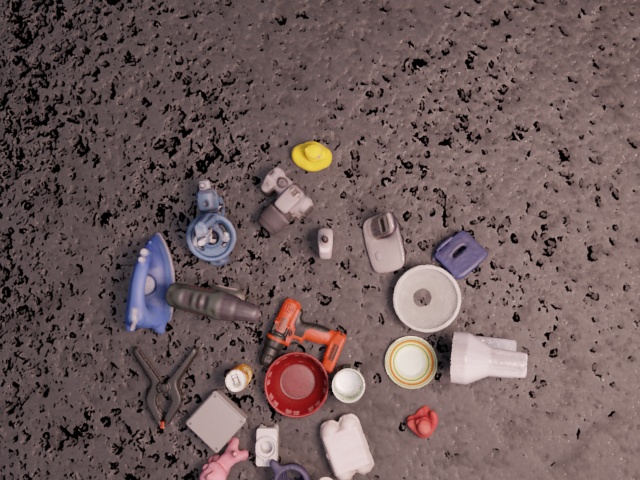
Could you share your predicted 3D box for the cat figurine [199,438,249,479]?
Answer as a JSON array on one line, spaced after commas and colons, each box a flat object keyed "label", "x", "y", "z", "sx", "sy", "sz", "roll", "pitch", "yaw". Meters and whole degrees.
[{"label": "cat figurine", "x": -0.240, "y": 0.554, "z": 1.387, "sx": 0.128, "sy": 0.118, "sz": 0.067, "roll": -44, "pitch": 86, "yaw": -3}]

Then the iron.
[{"label": "iron", "x": -0.430, "y": 0.104, "z": 1.412, "sx": 0.118, "sy": 0.141, "sz": 0.258, "roll": 3, "pitch": 86, "yaw": 1}]

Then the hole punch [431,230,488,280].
[{"label": "hole punch", "x": 0.348, "y": 0.038, "z": 1.435, "sx": 0.109, "sy": 0.091, "sz": 0.101, "roll": -41, "pitch": 86, "yaw": -2}]

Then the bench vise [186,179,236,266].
[{"label": "bench vise", "x": -0.282, "y": -0.041, "z": 1.382, "sx": 0.121, "sy": 0.219, "sz": 0.207, "roll": -27, "pitch": 86, "yaw": -1}]

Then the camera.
[{"label": "camera", "x": -0.105, "y": -0.091, "z": 1.444, "sx": 0.143, "sy": 0.101, "sz": 0.137, "roll": 44, "pitch": 87, "yaw": 4}]

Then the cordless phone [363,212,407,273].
[{"label": "cordless phone", "x": 0.163, "y": 0.003, "z": 1.392, "sx": 0.094, "sy": 0.185, "sz": 0.147, "roll": -16, "pitch": 85, "yaw": 0}]

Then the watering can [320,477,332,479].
[{"label": "watering can", "x": 0.005, "y": 0.649, "z": 1.339, "sx": 0.101, "sy": 0.194, "sz": 0.173, "roll": -17, "pitch": 85, "yaw": 0}]

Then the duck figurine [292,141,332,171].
[{"label": "duck figurine", "x": -0.022, "y": -0.220, "z": 1.461, "sx": 0.104, "sy": 0.086, "sz": 0.077, "roll": 7, "pitch": 86, "yaw": 1}]

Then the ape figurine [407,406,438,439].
[{"label": "ape figurine", "x": 0.253, "y": 0.453, "z": 1.403, "sx": 0.078, "sy": 0.092, "sz": 0.076, "roll": 3, "pitch": 86, "yaw": 1}]

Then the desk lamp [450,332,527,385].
[{"label": "desk lamp", "x": 0.391, "y": 0.279, "z": 1.354, "sx": 0.203, "sy": 0.213, "sz": 0.118, "roll": 5, "pitch": 86, "yaw": 1}]

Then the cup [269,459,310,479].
[{"label": "cup", "x": -0.077, "y": 0.572, "z": 1.396, "sx": 0.118, "sy": 0.095, "sz": 0.092, "roll": 45, "pitch": 87, "yaw": 4}]

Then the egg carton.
[{"label": "egg carton", "x": 0.064, "y": 0.511, "z": 1.412, "sx": 0.107, "sy": 0.069, "sz": 0.150, "roll": -21, "pitch": 86, "yaw": -1}]

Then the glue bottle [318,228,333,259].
[{"label": "glue bottle", "x": 0.013, "y": 0.005, "z": 1.399, "sx": 0.037, "sy": 0.173, "sz": 0.078, "roll": 0, "pitch": 85, "yaw": 1}]

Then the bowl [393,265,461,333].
[{"label": "bowl", "x": 0.263, "y": 0.146, "z": 1.435, "sx": 0.167, "sy": 0.075, "sz": 0.167, "roll": 0, "pitch": 86, "yaw": 1}]

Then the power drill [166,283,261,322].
[{"label": "power drill", "x": -0.242, "y": 0.150, "z": 1.373, "sx": 0.229, "sy": 0.208, "sz": 0.076, "roll": 11, "pitch": 86, "yaw": 2}]
